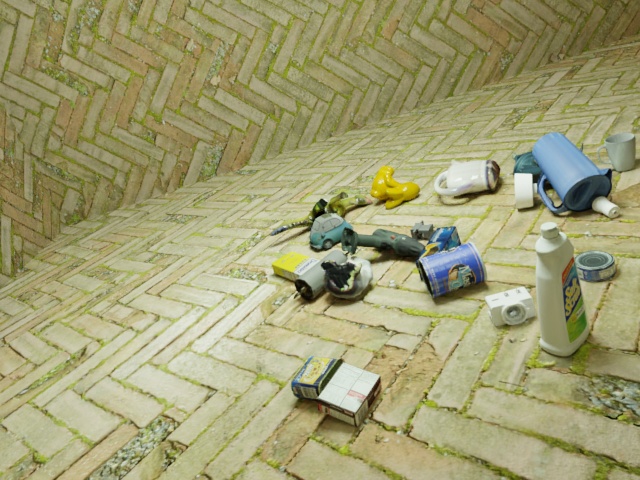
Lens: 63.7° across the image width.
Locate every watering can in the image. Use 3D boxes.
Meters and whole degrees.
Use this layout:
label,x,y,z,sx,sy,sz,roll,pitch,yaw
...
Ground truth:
label,x,y,z,sx,sy,sz,roll,pitch,yaw
watering can,0.533,-0.240,1.847,0.223,0.102,0.354,-5,25,28

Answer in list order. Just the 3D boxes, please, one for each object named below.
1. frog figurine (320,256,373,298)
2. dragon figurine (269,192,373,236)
label,x,y,z,sx,sy,sz,roll,pitch,yaw
frog figurine,0.085,0.105,1.449,0.136,0.124,0.158,-21,-16,19
dragon figurine,0.006,-0.100,1.993,0.410,0.122,0.244,-17,5,1
